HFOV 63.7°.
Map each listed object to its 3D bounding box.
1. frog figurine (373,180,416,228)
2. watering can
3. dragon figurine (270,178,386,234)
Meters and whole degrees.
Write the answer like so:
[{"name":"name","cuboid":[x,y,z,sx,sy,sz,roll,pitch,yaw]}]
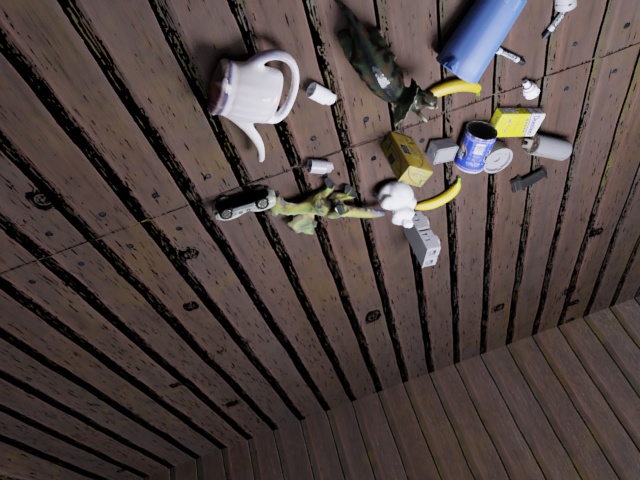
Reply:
[{"name":"frog figurine","cuboid":[0.266,-0.121,1.741,0.137,0.163,0.120,11,131,-31]},{"name":"watering can","cuboid":[-0.184,-0.343,1.333,0.224,0.106,0.340,4,135,-26]},{"name":"dragon figurine","cuboid":[0.005,-0.088,1.744,0.408,0.125,0.239,18,145,-35]}]
